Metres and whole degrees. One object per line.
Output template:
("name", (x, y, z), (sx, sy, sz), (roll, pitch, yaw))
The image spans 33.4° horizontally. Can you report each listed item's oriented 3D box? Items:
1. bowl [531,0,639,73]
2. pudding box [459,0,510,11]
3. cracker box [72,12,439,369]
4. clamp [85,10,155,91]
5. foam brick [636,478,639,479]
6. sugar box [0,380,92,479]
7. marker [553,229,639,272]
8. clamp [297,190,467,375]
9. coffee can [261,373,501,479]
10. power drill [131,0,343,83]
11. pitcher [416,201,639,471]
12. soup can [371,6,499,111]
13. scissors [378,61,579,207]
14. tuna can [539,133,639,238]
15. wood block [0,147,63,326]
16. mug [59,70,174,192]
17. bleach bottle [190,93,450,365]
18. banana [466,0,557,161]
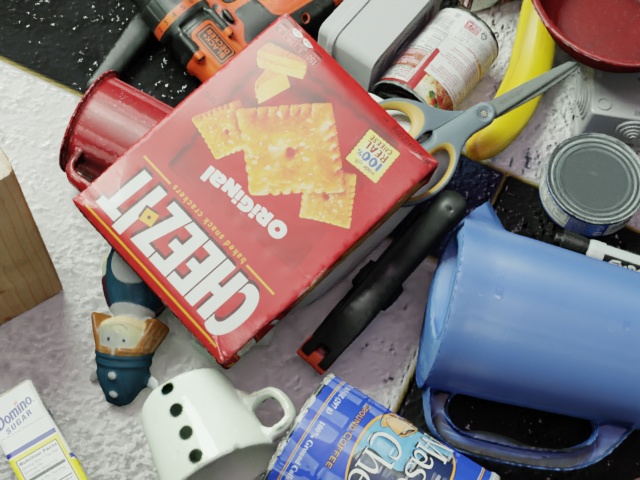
("bowl", (0.252, -0.197, 0.907), (0.162, 0.055, 0.162), (0, 63, 0))
("pudding box", (0.183, -0.258, 0.964), (0.113, 0.090, 0.039), (-19, 69, -11))
("cracker box", (-0.046, -0.037, 0.784), (0.213, 0.072, 0.164), (-43, 83, -8))
("clamp", (-0.152, -0.235, 0.961), (0.209, 0.036, 0.164), (-28, 79, -16))
("foam brick", (0.225, 0.221, 0.773), (0.053, 0.051, 0.078), (-22, 69, -12))
("sugar box", (-0.171, 0.190, 0.743), (0.048, 0.093, 0.176), (-32, 71, -17))
("marker", (0.252, 0.017, 0.884), (0.121, 0.020, 0.020), (19, 66, 5))
("clamp", (0.050, 0.029, 0.818), (0.039, 0.120, 0.171), (37, 73, 5))
("coffee can", (0.041, 0.174, 0.756), (0.140, 0.103, 0.102), (31, 68, 10))
("power drill", (-0.063, -0.222, 0.930), (0.187, 0.057, 0.184), (-42, 94, -15))
("pitcher", (0.196, 0.084, 0.798), (0.243, 0.149, 0.145), (15, 34, 0))
("soup can", (0.100, -0.144, 0.921), (0.068, 0.068, 0.102), (35, 68, 12))
("scissors", (0.111, -0.109, 0.855), (0.096, 0.016, 0.201), (44, 75, 5))
("tuna can", (0.230, -0.046, 0.902), (0.086, 0.034, 0.086), (1, 66, -2))
("wood block", (-0.258, -0.015, 0.767), (0.090, 0.206, 0.091), (-29, 71, -15))
("mug", (-0.157, -0.072, 0.858), (0.081, 0.093, 0.117), (27, 41, 3))
("bleach bottle", (-0.006, 0.001, 0.855), (0.102, 0.068, 0.250), (37, 72, 9))
("banana", (0.171, -0.146, 0.931), (0.069, 0.037, 0.197), (31, 69, -37))
